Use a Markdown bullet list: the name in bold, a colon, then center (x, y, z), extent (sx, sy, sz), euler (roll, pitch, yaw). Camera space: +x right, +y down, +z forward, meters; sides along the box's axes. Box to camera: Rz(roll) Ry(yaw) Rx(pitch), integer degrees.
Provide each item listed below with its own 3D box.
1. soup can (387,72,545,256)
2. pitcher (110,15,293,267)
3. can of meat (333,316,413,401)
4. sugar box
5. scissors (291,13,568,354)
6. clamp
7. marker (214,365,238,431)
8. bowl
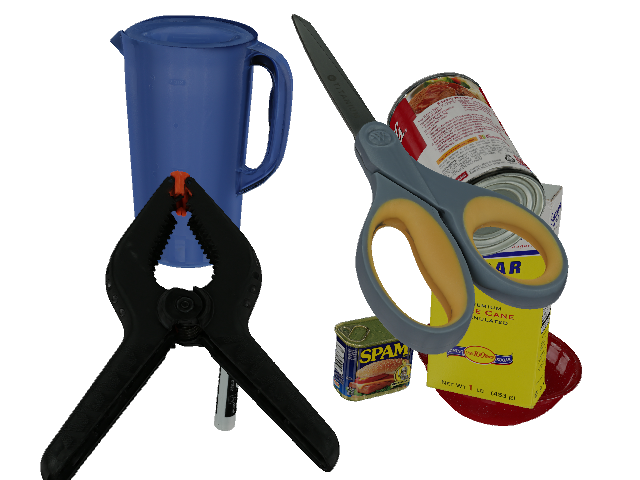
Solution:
- **soup can**: center (0.089, -0.047, 0.660), extent (0.068, 0.069, 0.102), euler (0, 41, -21)
- **pitcher**: center (-0.123, -0.098, 1.079), extent (0.144, 0.243, 0.149), euler (-11, 28, -28)
- **can of meat**: center (0.066, 0.145, 1.321), extent (0.101, 0.084, 0.057), euler (-9, 28, -25)
- **sugar box**: center (0.136, 0.039, 0.848), extent (0.093, 0.176, 0.048), euler (9, 23, 23)
- **scissors**: center (0.045, -0.036, 0.470), extent (0.096, 0.202, 0.016), euler (0, -41, -11)
- **clamp**: center (-0.070, 0.051, 0.639), extent (0.164, 0.210, 0.036), euler (4, -33, -4)
- **marker**: center (-0.079, 0.112, 0.931), extent (0.020, 0.121, 0.020), euler (6, 27, -3)
- **bowl**: center (0.171, 0.133, 1.047), extent (0.162, 0.055, 0.162), euler (5, 26, -2)
